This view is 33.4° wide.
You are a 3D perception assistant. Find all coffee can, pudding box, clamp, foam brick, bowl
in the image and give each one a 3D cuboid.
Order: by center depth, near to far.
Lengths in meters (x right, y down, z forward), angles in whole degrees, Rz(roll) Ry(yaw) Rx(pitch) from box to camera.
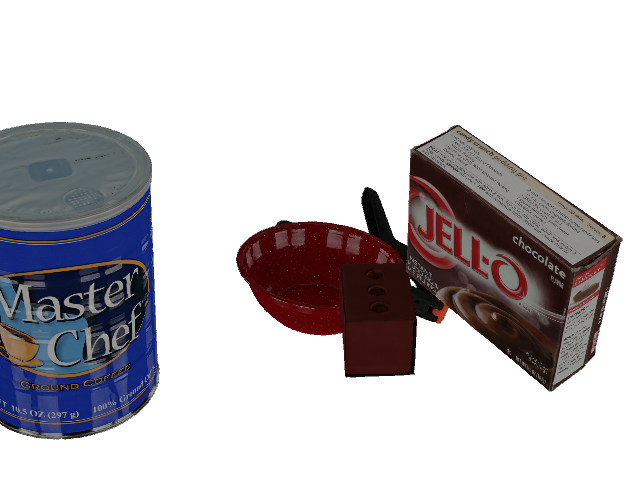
[{"bbox_3d":[0.092,0.007,0.539,0.039,0.090,0.114,-33,52,-25],"label":"pudding box"},{"bbox_3d":[-0.141,0.021,0.578,0.103,0.140,0.103,2,33,-2],"label":"coffee can"},{"bbox_3d":[0.042,0.057,0.789,0.053,0.051,0.078,-2,31,-1],"label":"foam brick"},{"bbox_3d":[-0.001,0.043,1.023,0.162,0.055,0.162,4,30,-2],"label":"bowl"},{"bbox_3d":[0.059,0.021,1.214,0.164,0.036,0.210,-17,50,-37],"label":"clamp"}]
